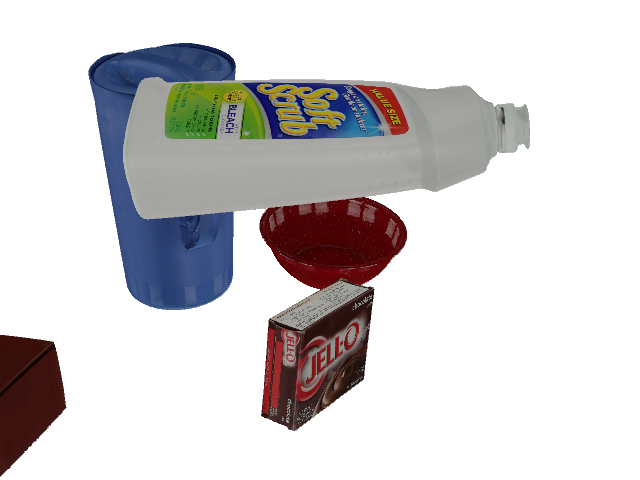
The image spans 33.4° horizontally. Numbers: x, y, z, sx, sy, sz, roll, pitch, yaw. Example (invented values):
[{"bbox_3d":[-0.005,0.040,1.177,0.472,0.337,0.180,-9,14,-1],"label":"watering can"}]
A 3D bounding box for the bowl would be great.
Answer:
[{"bbox_3d":[0.012,0.007,1.175,0.162,0.055,0.162,3,33,-2],"label":"bowl"}]

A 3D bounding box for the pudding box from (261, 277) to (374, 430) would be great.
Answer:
[{"bbox_3d":[-0.001,0.091,0.876,0.039,0.090,0.113,18,26,26],"label":"pudding box"}]

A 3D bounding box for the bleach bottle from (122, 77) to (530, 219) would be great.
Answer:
[{"bbox_3d":[0.006,-0.068,0.688,0.251,0.068,0.102,-4,40,5],"label":"bleach bottle"}]

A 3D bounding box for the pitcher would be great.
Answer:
[{"bbox_3d":[-0.138,-0.054,1.016,0.145,0.243,0.149,8,31,15],"label":"pitcher"}]

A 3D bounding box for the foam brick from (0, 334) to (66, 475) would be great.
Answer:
[{"bbox_3d":[-0.206,0.102,0.673,0.053,0.051,0.078,6,29,22],"label":"foam brick"}]
